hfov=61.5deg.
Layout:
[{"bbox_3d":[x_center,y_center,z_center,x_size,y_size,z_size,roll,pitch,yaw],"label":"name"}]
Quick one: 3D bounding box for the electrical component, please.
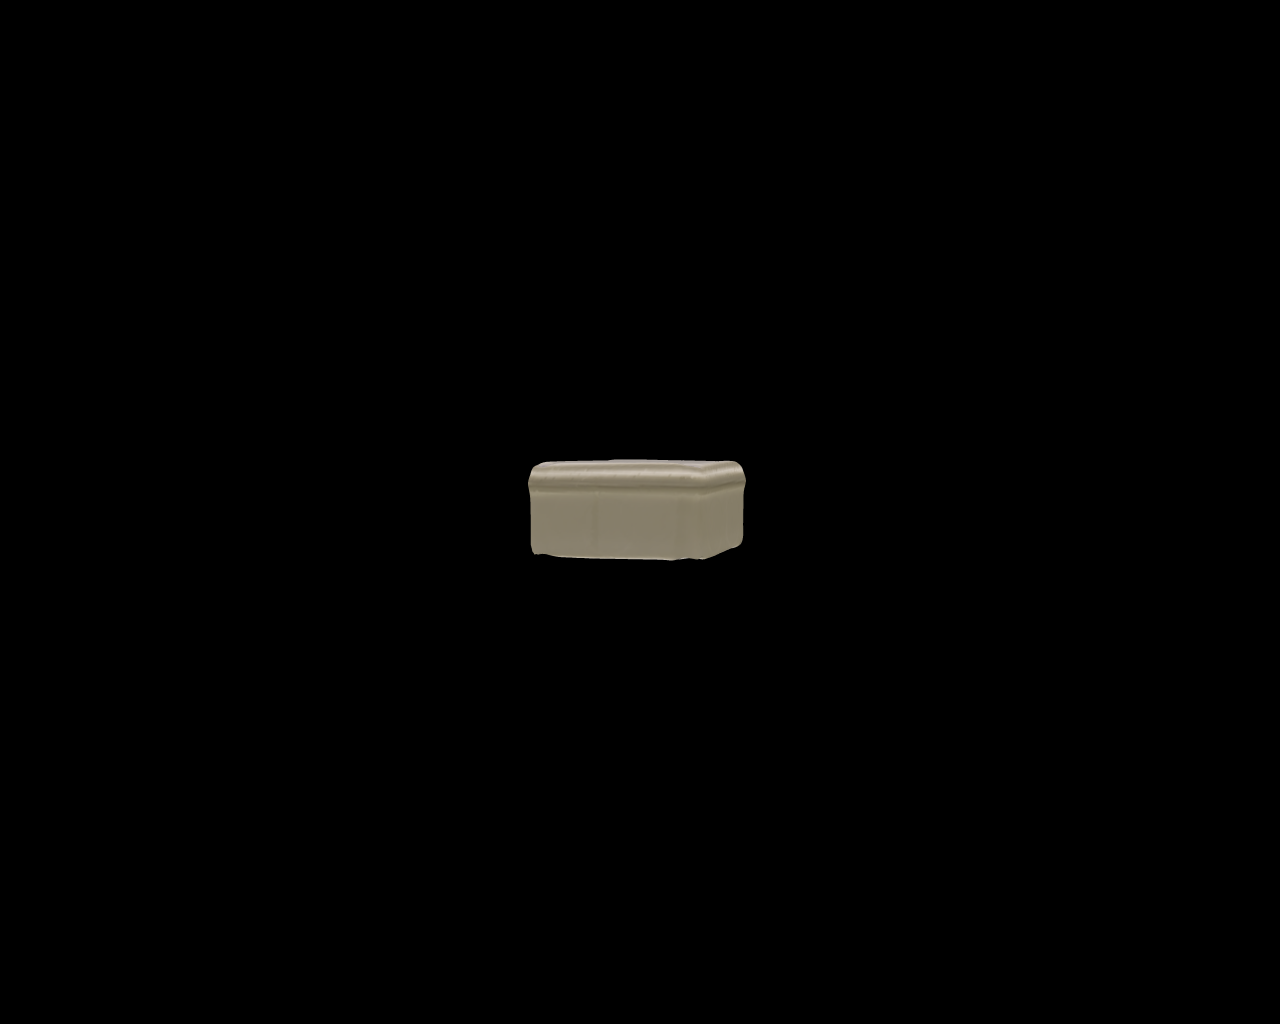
[{"bbox_3d":[0.001,-0.003,0.650,0.109,0.056,0.109,1,4,20],"label":"electrical component"}]
